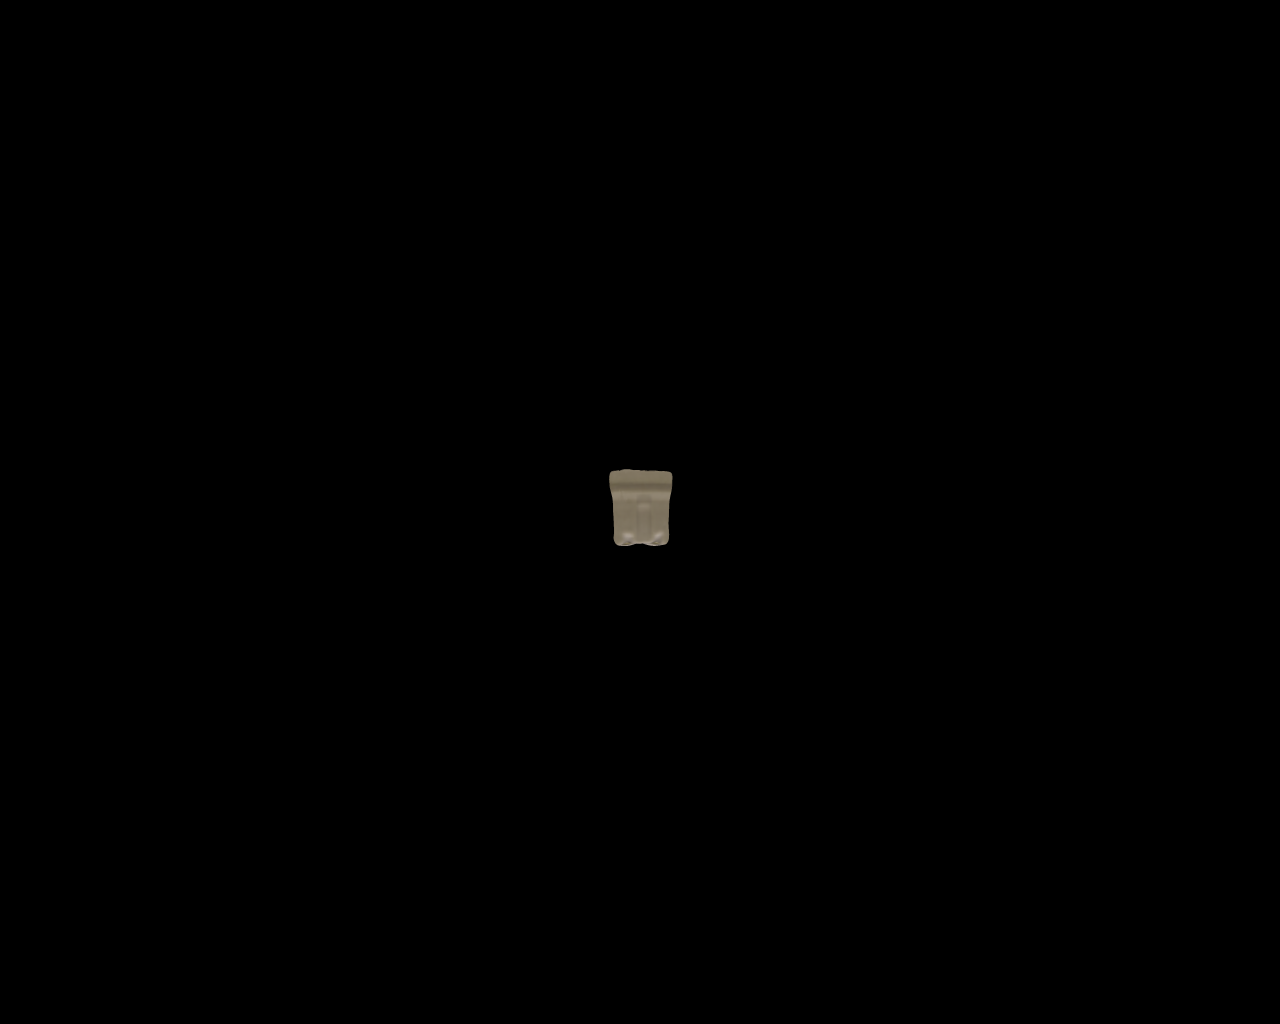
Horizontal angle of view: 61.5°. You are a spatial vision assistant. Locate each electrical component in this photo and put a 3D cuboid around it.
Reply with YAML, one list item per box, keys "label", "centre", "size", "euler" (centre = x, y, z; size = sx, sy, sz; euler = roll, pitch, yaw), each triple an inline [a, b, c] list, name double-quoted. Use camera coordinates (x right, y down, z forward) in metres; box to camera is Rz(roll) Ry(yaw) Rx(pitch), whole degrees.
- label: "electrical component"
  centre: [0.001, -0.003, 0.650]
  size: [0.040, 0.046, 0.040]
  euler: [0, 0, 0]
